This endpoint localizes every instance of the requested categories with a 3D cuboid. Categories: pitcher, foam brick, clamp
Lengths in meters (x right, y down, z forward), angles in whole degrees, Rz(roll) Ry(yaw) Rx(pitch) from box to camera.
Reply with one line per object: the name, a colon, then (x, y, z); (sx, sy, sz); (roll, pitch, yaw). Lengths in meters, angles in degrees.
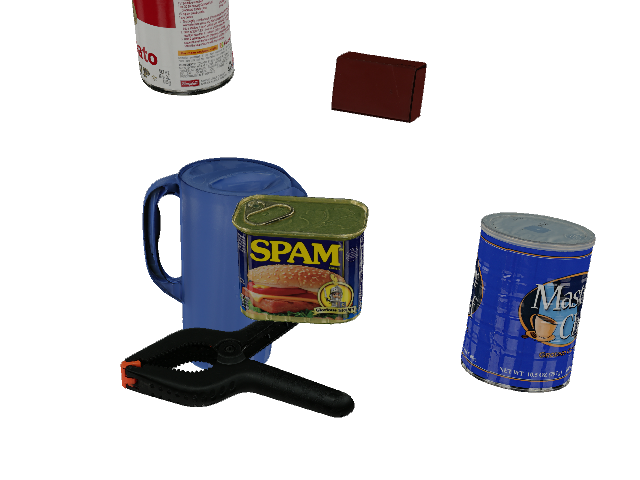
pitcher: (-0.116, 0.030, 1.265); (0.149, 0.243, 0.144); (20, 27, 33)
foam brick: (0.054, -0.144, 0.997); (0.078, 0.051, 0.053); (11, 18, 14)
clamp: (-0.077, 0.119, 0.992); (0.209, 0.036, 0.165); (-9, 36, -17)

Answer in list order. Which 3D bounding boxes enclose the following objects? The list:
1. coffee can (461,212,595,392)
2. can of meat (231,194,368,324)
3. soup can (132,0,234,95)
coffee can: (0.189, 0.055, 0.982); (0.103, 0.140, 0.103); (6, 16, -2)
can of meat: (-0.015, 0.016, 0.826); (0.102, 0.084, 0.057); (3, 30, 6)
soup can: (-0.093, -0.158, 0.720); (0.068, 0.102, 0.068); (0, 36, 0)
